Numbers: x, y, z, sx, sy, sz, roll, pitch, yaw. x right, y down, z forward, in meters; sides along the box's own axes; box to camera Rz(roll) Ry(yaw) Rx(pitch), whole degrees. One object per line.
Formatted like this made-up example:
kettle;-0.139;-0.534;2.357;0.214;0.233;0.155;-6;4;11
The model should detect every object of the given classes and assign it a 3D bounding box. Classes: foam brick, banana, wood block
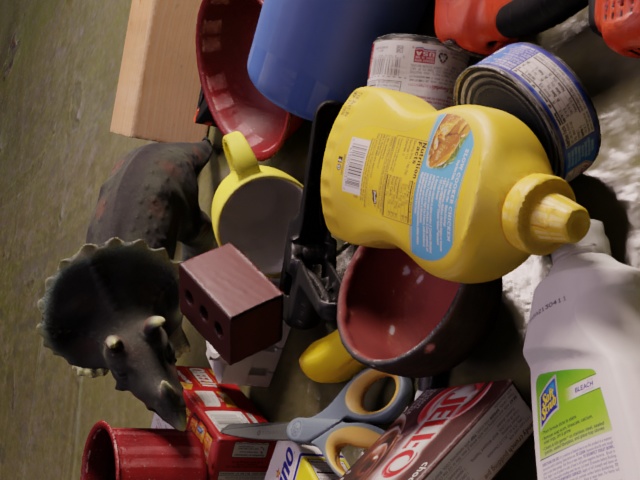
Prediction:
foam brick;-0.071;0.049;0.846;0.078;0.051;0.053;41;142;37
banana;0.033;0.060;0.782;0.198;0.037;0.069;-55;18;40
wood block;-0.166;-0.212;1.194;0.090;0.090;0.206;21;102;64

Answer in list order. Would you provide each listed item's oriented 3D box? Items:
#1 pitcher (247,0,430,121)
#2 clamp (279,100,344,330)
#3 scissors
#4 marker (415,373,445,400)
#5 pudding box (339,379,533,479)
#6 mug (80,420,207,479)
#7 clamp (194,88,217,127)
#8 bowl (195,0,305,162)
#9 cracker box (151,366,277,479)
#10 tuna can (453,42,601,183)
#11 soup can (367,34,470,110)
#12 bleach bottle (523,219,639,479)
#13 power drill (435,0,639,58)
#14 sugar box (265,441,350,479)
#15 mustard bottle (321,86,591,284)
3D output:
pitcher;0.022;-0.214;0.767;0.149;0.144;0.243;-114;38;-47
clamp;-0.005;0.001;0.812;0.210;0.036;0.164;121;152;-71
scissors;-0.001;0.126;0.791;0.202;0.016;0.096;12;74;53
marker;0.068;0.132;0.705;0.020;0.020;0.121;5;87;64
pudding box;0.063;0.131;0.623;0.113;0.039;0.090;-43;9;-29
mug;-0.150;0.199;0.890;0.117;0.081;0.093;-23;65;57
clamp;-0.095;-0.184;1.095;0.120;0.039;0.172;-97;21;-59
bowl;-0.048;-0.154;0.946;0.162;0.055;0.162;33;132;47
cracker box;-0.110;0.243;0.972;0.164;0.072;0.214;33;113;61
tuna can;0.116;-0.067;0.601;0.086;0.033;0.086;47;158;26
soup can;0.062;-0.082;0.723;0.069;0.068;0.102;6;88;64
bleach bottle;0.147;0.104;0.508;0.103;0.068;0.251;-41;45;52
power drill;0.140;-0.185;0.606;0.188;0.057;0.184;-2;81;64
sugar box;0.004;0.221;0.778;0.176;0.048;0.093;48;124;56
mustard bottle;0.074;-0.028;0.591;0.192;0.058;0.096;23;103;56
